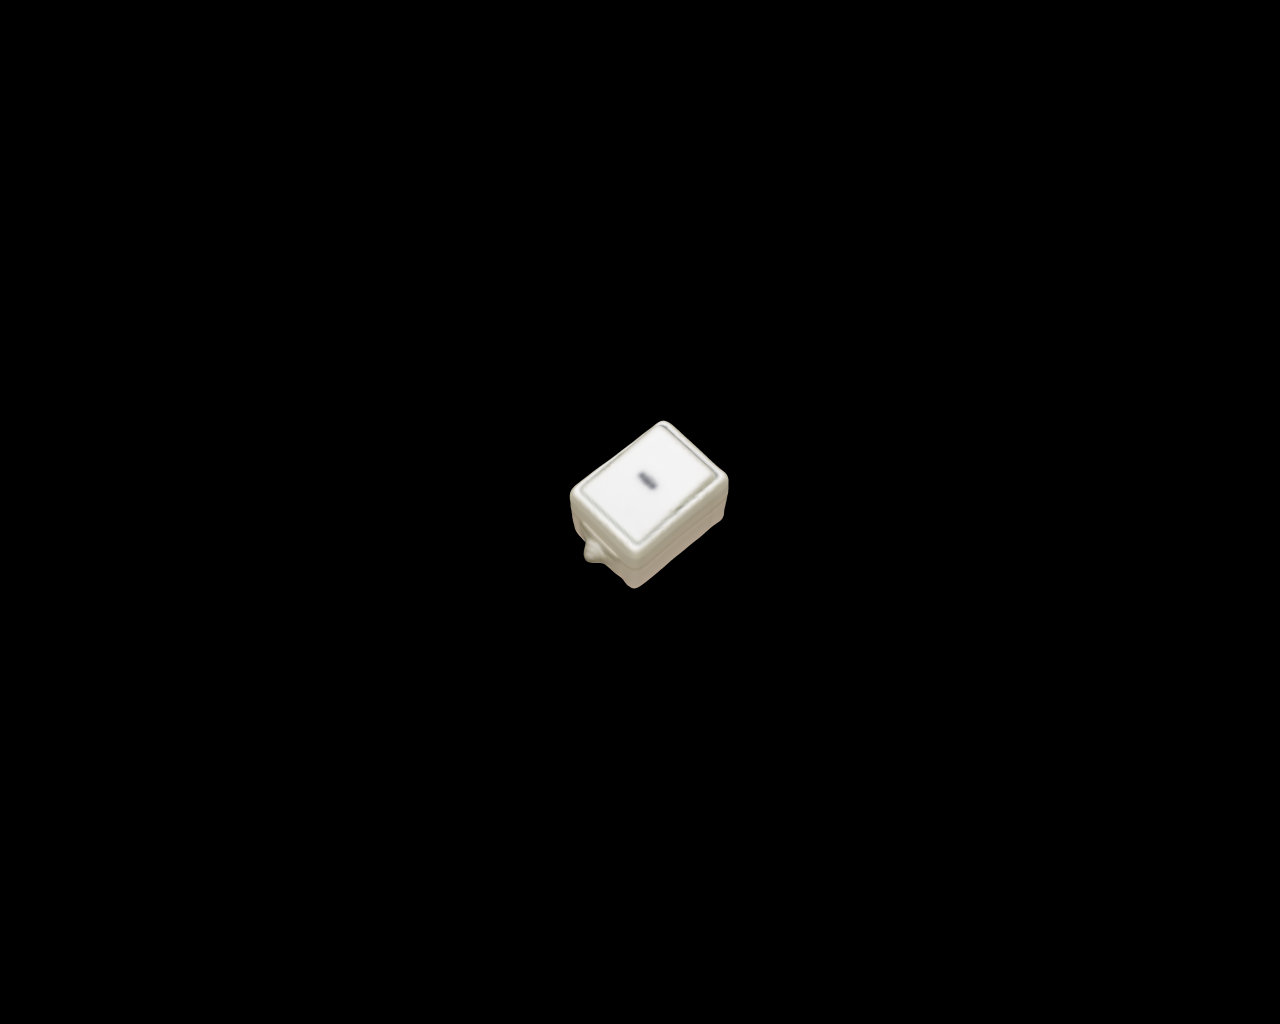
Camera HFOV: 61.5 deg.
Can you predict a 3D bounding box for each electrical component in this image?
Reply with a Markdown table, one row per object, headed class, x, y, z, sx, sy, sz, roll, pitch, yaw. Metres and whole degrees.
| class | x | y | z | sx | sy | sz | roll | pitch | yaw |
| --- | --- | --- | --- | --- | --- | --- | --- | --- | --- |
| electrical component | 0.001 | -0.003 | 0.650 | 0.096 | 0.062 | 0.061 | -38 | -21 | -18 |
